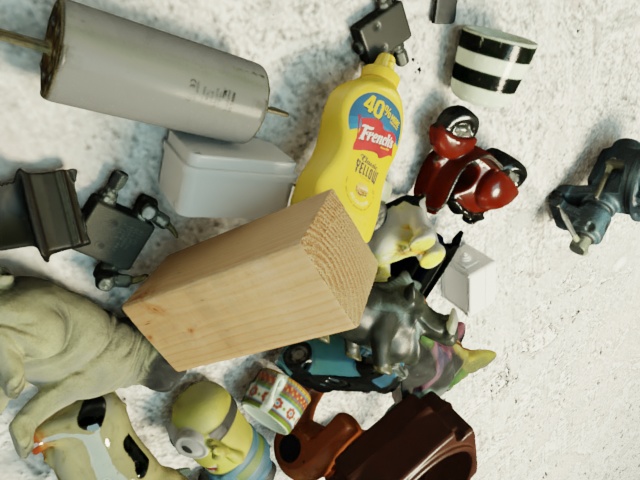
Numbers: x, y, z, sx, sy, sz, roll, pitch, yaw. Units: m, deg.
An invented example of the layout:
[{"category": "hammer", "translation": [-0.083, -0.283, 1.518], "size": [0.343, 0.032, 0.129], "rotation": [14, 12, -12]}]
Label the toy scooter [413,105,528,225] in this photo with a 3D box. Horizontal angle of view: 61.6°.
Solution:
[{"category": "toy scooter", "translation": [0.180, -0.074, 0.689], "size": [0.183, 0.075, 0.135], "rotation": [30, 96, -38]}]

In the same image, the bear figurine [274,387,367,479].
[{"category": "bear figurine", "translation": [0.030, 0.294, 0.770], "size": [0.195, 0.120, 0.132], "rotation": [30, 93, -43]}]

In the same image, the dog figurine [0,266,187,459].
[{"category": "dog figurine", "translation": [-0.212, 0.083, 0.511], "size": [0.190, 0.121, 0.172], "rotation": [-21, 132, -39]}]

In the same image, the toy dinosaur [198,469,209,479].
[{"category": "toy dinosaur", "translation": [-0.108, 0.405, 0.691], "size": [0.131, 0.192, 0.404], "rotation": [-52, 133, -1]}]

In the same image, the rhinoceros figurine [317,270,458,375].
[{"category": "rhinoceros figurine", "translation": [0.062, 0.081, 0.580], "size": [0.190, 0.073, 0.112], "rotation": [23, 80, -20]}]

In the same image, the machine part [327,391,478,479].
[{"category": "machine part", "translation": [0.113, 0.315, 0.706], "size": [0.201, 0.087, 0.200], "rotation": [-33, 135, -17]}]

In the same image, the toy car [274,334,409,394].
[{"category": "toy car", "translation": [0.029, 0.133, 0.679], "size": [0.109, 0.162, 0.103], "rotation": [51, 40, -50]}]

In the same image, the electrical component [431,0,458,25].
[{"category": "electrical component", "translation": [0.147, -0.287, 0.562], "size": [0.075, 0.048, 0.119], "rotation": [-10, 119, -28]}]

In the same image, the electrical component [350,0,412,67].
[{"category": "electrical component", "translation": [0.062, -0.216, 0.562], "size": [0.063, 0.021, 0.093], "rotation": [-36, 131, -11]}]

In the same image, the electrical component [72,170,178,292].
[{"category": "electrical component", "translation": [-0.185, -0.004, 0.501], "size": [0.102, 0.045, 0.078], "rotation": [-52, 133, 1]}]

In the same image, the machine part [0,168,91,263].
[{"category": "machine part", "translation": [-0.266, -0.014, 0.437], "size": [0.139, 0.039, 0.084], "rotation": [-11, 106, -25]}]

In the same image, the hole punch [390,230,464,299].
[{"category": "hole punch", "translation": [0.118, 0.032, 0.713], "size": [0.142, 0.092, 0.115], "rotation": [-63, 159, 8]}]

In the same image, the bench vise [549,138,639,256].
[{"category": "bench vise", "translation": [0.484, -0.059, 0.806], "size": [0.223, 0.241, 0.128], "rotation": [-46, 130, -25]}]

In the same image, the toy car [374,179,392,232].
[{"category": "toy car", "translation": [-0.001, -0.002, 0.607], "size": [0.202, 0.074, 0.056], "rotation": [-47, 135, -3]}]

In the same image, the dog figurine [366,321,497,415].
[{"category": "dog figurine", "translation": [0.166, 0.170, 0.797], "size": [0.219, 0.109, 0.191], "rotation": [-20, 133, -29]}]

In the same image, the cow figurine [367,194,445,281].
[{"category": "cow figurine", "translation": [0.059, 0.009, 0.645], "size": [0.167, 0.098, 0.068], "rotation": [-27, 141, 21]}]

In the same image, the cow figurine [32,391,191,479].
[{"category": "cow figurine", "translation": [-0.211, 0.244, 0.570], "size": [0.127, 0.085, 0.194], "rotation": [-27, 100, -24]}]

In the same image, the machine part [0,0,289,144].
[{"category": "machine part", "translation": [-0.131, -0.132, 0.442], "size": [0.243, 0.079, 0.079], "rotation": [8, 111, -36]}]

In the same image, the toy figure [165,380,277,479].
[{"category": "toy figure", "translation": [-0.118, 0.247, 0.664], "size": [0.082, 0.089, 0.180], "rotation": [-18, 130, 23]}]
